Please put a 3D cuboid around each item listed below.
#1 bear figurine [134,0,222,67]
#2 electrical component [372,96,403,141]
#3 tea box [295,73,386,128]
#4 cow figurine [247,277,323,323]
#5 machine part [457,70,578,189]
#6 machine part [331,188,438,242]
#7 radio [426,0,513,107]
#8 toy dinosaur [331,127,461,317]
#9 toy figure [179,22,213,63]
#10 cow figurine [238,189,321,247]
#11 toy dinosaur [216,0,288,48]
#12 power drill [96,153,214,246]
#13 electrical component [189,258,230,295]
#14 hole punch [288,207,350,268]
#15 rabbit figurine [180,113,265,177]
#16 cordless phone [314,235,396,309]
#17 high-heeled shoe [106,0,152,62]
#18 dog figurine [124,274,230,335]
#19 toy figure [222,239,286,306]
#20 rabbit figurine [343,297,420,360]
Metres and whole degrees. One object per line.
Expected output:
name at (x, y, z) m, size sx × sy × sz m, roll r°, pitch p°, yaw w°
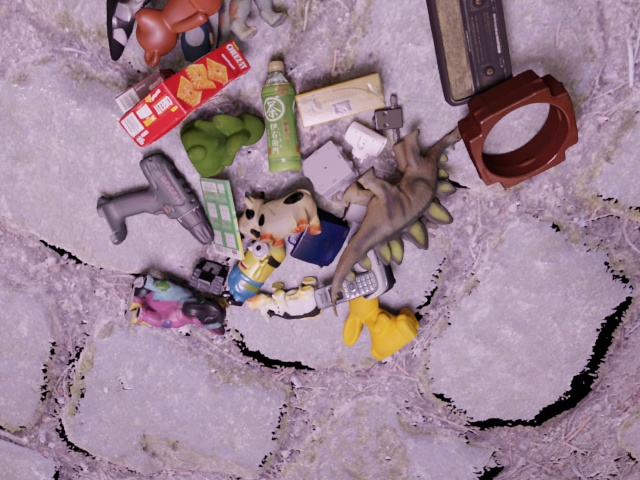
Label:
bear figurine at (-0.281, -0.422, 0.980) m, size 0.196 × 0.131 × 0.120 m, roll -25°, pitch 62°, yaw 18°
electrical component at (0.141, -0.252, 1.124) m, size 0.063 × 0.021 × 0.093 m, roll -4°, pitch 109°, yaw 4°
tea box at (0.041, -0.282, 1.078) m, size 0.170 × 0.098 × 0.068 m, roll -14°, pitch 107°, yaw 9°
cow figurine at (-0.082, 0.151, 1.252) m, size 0.167 × 0.068 × 0.098 m, roll -11°, pitch 115°, yaw 7°
machine part at (0.388, -0.214, 1.059) m, size 0.201 × 0.087 × 0.201 m, roll -27°, pitch 135°, yaw 14°
machine part at (0.141, -0.054, 1.164) m, size 0.243 × 0.079 × 0.079 m, roll 19°, pitch 109°, yaw -6°
radio at (0.291, -0.387, 1.044) m, size 0.131 × 0.073 × 0.229 m, roll -13°, pitch 110°, yaw 7°
toy dinosaur at (0.149, -0.060, 1.076) m, size 0.471 × 0.105 × 0.198 m, roll -44°, pitch 90°, yaw -12°
toy figure at (-0.243, -0.431, 1.060) m, size 0.064 × 0.058 × 0.154 m, roll -8°, pitch 111°, yaw -33°
cow figurine at (-0.095, -0.053, 1.129) m, size 0.195 × 0.085 × 0.127 m, roll -18°, pitch 65°, yaw 31°
toy dinosaur at (-0.109, -0.510, 1.000) m, size 0.405 × 0.131 × 0.192 m, roll -32°, pitch 93°, yaw 17°
power drill at (-0.367, -0.059, 1.180) m, size 0.207 × 0.086 × 0.231 m, roll -20°, pitch 106°, yaw 13°
electrical component at (-0.250, 0.088, 1.206) m, size 0.075 × 0.119 × 0.047 m, roll 18°, pitch 109°, yaw -7°
hole punch at (-0.002, -0.004, 1.184) m, size 0.116 × 0.092 × 0.142 m, roll 24°, pitch 105°, yaw -10°
rabbit figurine at (-0.194, -0.214, 1.096) m, size 0.170 × 0.159 × 0.121 m, roll -27°, pitch 97°, yaw -5°
cordless phone at (0.065, 0.070, 1.191) m, size 0.184 × 0.088 × 0.146 m, roll -20°, pitch 77°, yaw 14°
high-heeled shoe at (-0.338, -0.465, 1.058) m, size 0.145 × 0.086 × 0.248 m, roll -1°, pitch 132°, yaw -29°
dog figurine at (-0.320, 0.159, 1.242) m, size 0.219 × 0.192 × 0.108 m, roll 19°, pitch 71°, yaw -29°
toy figure at (-0.149, 0.067, 1.213) m, size 0.082 × 0.089 × 0.180 m, roll 39°, pitch 105°, yaw 23°
rabbit figurine at (0.126, 0.180, 1.245) m, size 0.162 × 0.122 × 0.173 m, roll -38°, pitch 90°, yaw 23°
